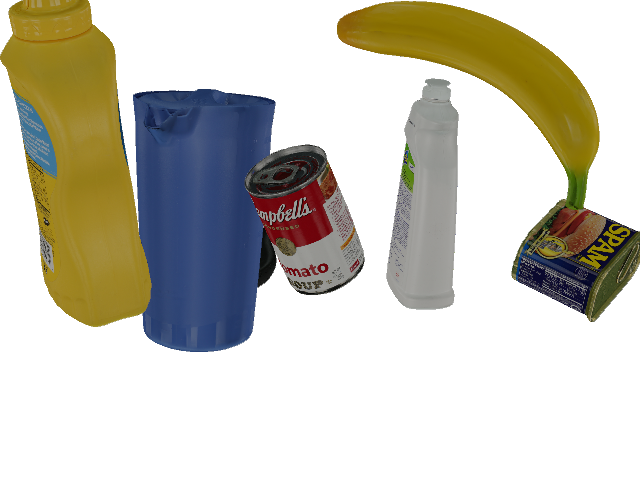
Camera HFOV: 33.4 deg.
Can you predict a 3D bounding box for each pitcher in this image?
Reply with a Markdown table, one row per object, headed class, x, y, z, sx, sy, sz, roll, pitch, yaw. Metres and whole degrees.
| class | x | y | z | sx | sy | sz | roll | pitch | yaw |
| --- | --- | --- | --- | --- | --- | --- | --- | --- | --- |
| pitcher | -0.109 | -0.025 | 1.033 | 0.149 | 0.243 | 0.145 | -2 | 14 | -19 |

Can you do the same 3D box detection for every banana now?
| class | x | y | z | sx | sy | sz | roll | pitch | yaw |
| --- | --- | --- | --- | --- | --- | --- | --- | --- | --- |
| banana | 0.100 | -0.103 | 0.658 | 0.198 | 0.069 | 0.037 | 39 | 0 | 18 |

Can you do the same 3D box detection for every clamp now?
| class | x | y | z | sx | sy | sz | roll | pitch | yaw |
| --- | --- | --- | --- | --- | --- | --- | --- | --- | --- |
| clamp | -0.075 | 0.005 | 1.225 | 0.120 | 0.039 | 0.171 | -5 | 42 | 6 |

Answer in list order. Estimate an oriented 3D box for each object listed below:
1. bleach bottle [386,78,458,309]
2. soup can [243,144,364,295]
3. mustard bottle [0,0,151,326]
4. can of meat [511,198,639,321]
| class | x | y | z | sx | sy | sz | roll | pitch | yaw |
| --- | --- | --- | --- | --- | --- | --- | --- | --- | --- |
| bleach bottle | 0.122 | -0.055 | 1.207 | 0.068 | 0.251 | 0.102 | -2 | 24 | -13 |
| soup can | -0.011 | -0.016 | 0.851 | 0.068 | 0.102 | 0.068 | -16 | 33 | 10 |
| mustard bottle | -0.135 | -0.055 | 0.580 | 0.058 | 0.192 | 0.096 | -15 | 32 | -20 |
| can of meat | 0.235 | 0.015 | 0.973 | 0.084 | 0.057 | 0.101 | 28 | 48 | 28 |
